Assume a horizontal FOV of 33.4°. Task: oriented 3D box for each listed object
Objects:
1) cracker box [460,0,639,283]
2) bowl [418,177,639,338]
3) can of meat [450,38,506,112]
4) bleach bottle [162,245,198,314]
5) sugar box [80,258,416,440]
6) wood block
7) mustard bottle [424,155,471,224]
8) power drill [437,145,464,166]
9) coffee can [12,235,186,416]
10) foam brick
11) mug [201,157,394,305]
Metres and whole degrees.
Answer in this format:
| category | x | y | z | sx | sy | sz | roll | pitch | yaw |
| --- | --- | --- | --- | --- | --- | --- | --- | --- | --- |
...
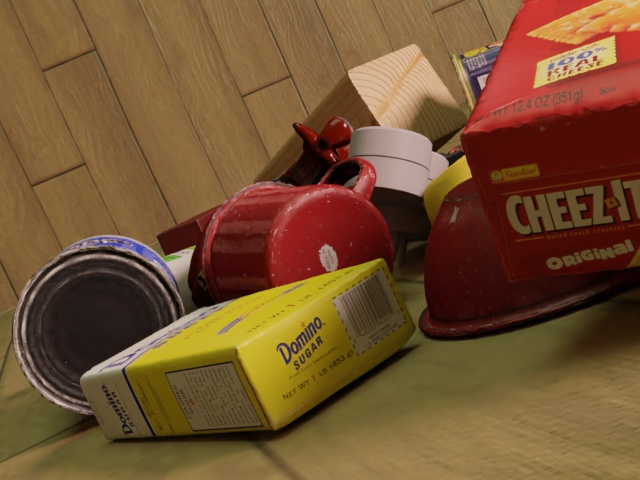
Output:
| category | x | y | z | sx | sy | sz | roll | pitch | yaw |
| --- | --- | --- | --- | --- | --- | --- | --- | --- | --- |
| cracker box | 0.159 | -0.078 | 0.409 | 0.164 | 0.072 | 0.213 | -9 | 30 | 27 |
| bowl | 0.110 | -0.013 | 0.501 | 0.162 | 0.055 | 0.162 | -24 | 6 | 3 |
| can of meat | 0.153 | -0.134 | 0.851 | 0.084 | 0.057 | 0.102 | -20 | 9 | 10 |
| bleach bottle | -0.057 | 0.017 | 0.875 | 0.250 | 0.068 | 0.103 | -25 | 6 | -27 |
| sugar box | -0.043 | 0.058 | 0.528 | 0.093 | 0.048 | 0.177 | -29 | 9 | -36 |
| wood block | 0.031 | -0.080 | 0.997 | 0.090 | 0.090 | 0.206 | -28 | -9 | -35 |
| mustard bottle | 0.116 | -0.035 | 0.652 | 0.096 | 0.058 | 0.191 | -14 | 9 | 28 |
| power drill | 0.132 | -0.062 | 0.855 | 0.185 | 0.057 | 0.187 | -19 | 10 | 30 |
| coffee can | -0.141 | 0.051 | 0.698 | 0.102 | 0.103 | 0.140 | -25 | 6 | -7 |
| foam brick | -0.108 | 0.015 | 1.005 | 0.051 | 0.078 | 0.052 | -19 | 8 | 29 |
| mug | -0.004 | 0.001 | 0.619 | 0.117 | 0.093 | 0.082 | -55 | 22 | -17 |
